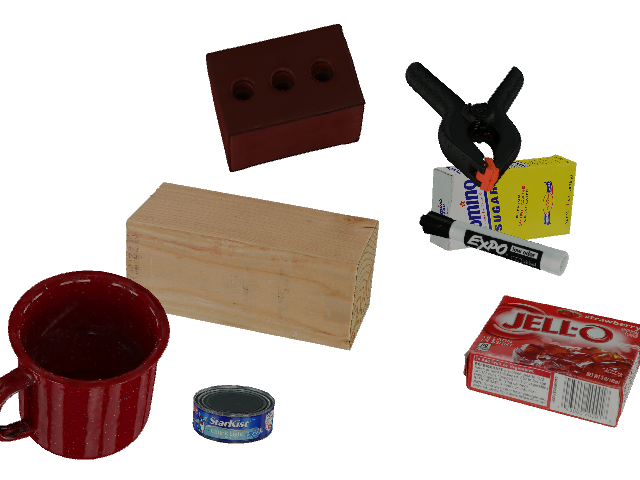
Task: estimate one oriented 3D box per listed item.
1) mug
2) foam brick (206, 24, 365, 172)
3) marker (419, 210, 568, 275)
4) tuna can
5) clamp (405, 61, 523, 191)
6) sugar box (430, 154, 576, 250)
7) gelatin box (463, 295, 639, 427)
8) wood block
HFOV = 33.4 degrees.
[{"bbox_3d":[-0.150,0.084,0.644,0.093,0.082,0.117,38,47,25],"label":"mug"},{"bbox_3d":[-0.020,-0.078,0.592,0.078,0.053,0.051,-15,-17,-5],"label":"foam brick"},{"bbox_3d":[0.131,0.000,0.825,0.121,0.020,0.020,19,9,29],"label":"marker"},{"bbox_3d":[-0.091,0.182,1.121,0.086,0.034,0.086,4,12,-1],"label":"tuna can"},{"bbox_3d":[0.140,-0.119,1.037,0.120,0.039,0.171,4,44,4],"label":"clamp"},{"bbox_3d":[0.216,-0.045,1.258,0.176,0.093,0.048,-9,20,-26],"label":"sugar box"},{"bbox_3d":[0.137,0.067,0.618,0.089,0.030,0.073,13,29,23],"label":"gelatin box"},{"bbox_3d":[-0.061,0.021,0.954,0.206,0.090,0.090,10,27,11],"label":"wood block"}]
